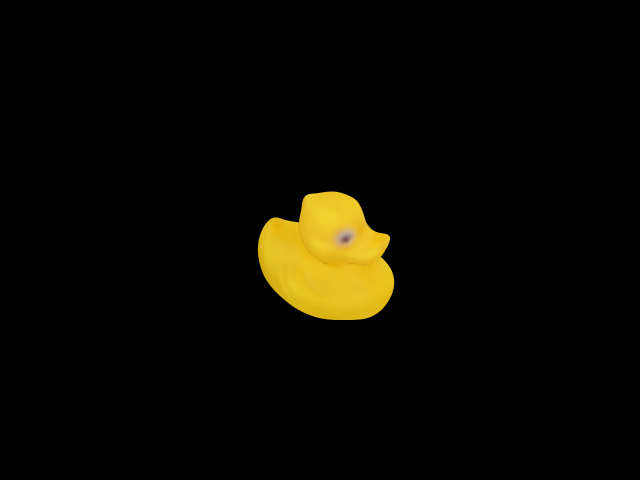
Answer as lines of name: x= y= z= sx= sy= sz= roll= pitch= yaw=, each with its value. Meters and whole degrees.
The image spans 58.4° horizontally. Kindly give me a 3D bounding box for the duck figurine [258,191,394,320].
duck figurine: x=0.004 y=0.001 z=0.400 sx=0.104 sy=0.086 sz=0.078 roll=22 pitch=52 yaw=18
